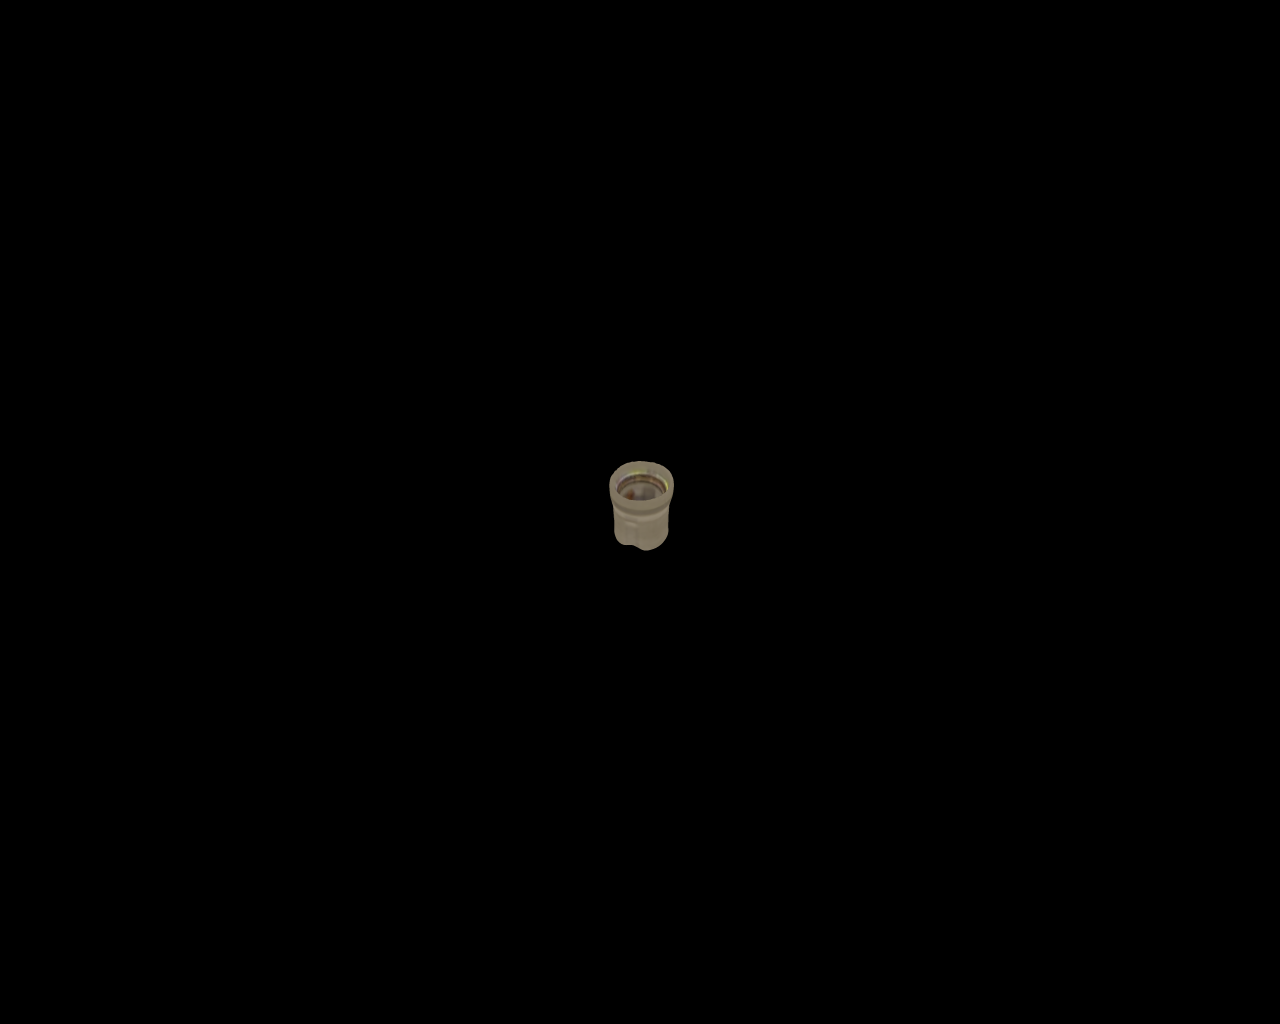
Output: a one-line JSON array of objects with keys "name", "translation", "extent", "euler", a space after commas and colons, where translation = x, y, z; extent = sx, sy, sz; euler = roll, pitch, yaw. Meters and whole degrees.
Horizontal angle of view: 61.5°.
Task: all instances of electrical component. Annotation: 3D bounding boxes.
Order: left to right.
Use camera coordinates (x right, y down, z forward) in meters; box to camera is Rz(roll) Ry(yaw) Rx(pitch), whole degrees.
[{"name": "electrical component", "translation": [0.001, -0.003, 0.650], "extent": [0.040, 0.046, 0.040], "euler": [0, 42, 0]}]
